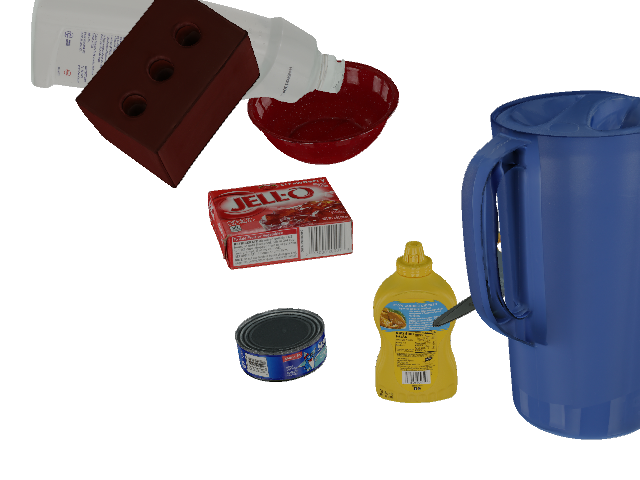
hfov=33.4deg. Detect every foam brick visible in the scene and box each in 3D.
[{"bbox_3d":[-0.076,-0.077,0.540,0.053,0.078,0.051,33,-9,12],"label":"foam brick"}]

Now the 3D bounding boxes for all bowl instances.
[{"bbox_3d":[0.004,-0.129,1.145,0.162,0.055,0.162,-4,40,3],"label":"bowl"}]

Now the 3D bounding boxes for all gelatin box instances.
[{"bbox_3d":[-0.029,-0.014,0.741,0.089,0.030,0.073,-7,28,-12],"label":"gelatin box"}]

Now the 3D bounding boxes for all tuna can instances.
[{"bbox_3d":[-0.037,0.099,1.016,0.086,0.034,0.086,-6,24,2],"label":"tuna can"}]

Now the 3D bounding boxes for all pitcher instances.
[{"bbox_3d":[0.184,0.020,0.775,0.149,0.243,0.145,0,20,13],"label":"pitcher"}]

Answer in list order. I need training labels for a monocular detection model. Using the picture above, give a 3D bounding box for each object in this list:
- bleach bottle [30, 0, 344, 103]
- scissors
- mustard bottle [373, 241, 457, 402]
[{"bbox_3d":[-0.106,-0.153,0.880,0.250,0.068,0.103,9,-31,-10],"label":"bleach bottle"},{"bbox_3d":[0.149,0.030,0.950,0.201,0.016,0.096,-10,39,-35],"label":"scissors"},{"bbox_3d":[0.109,0.092,1.228,0.096,0.192,0.058,-1,23,5],"label":"mustard bottle"}]
